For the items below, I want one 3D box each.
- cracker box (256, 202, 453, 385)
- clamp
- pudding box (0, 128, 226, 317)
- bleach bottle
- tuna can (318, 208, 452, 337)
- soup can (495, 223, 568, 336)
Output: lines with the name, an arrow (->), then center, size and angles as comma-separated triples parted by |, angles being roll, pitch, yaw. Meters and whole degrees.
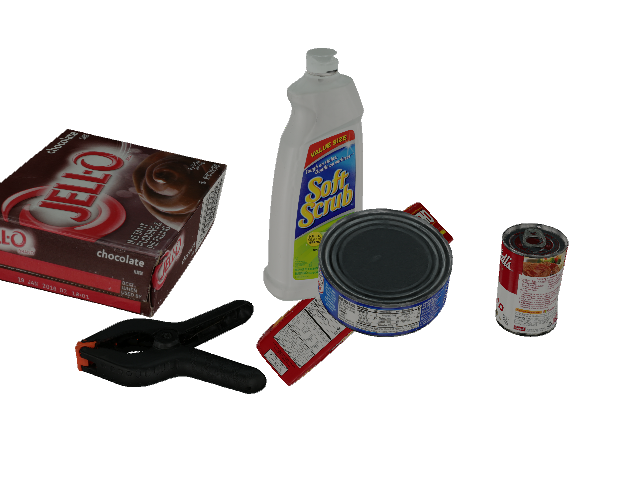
cracker box -> 0.039, 0.060, 1.259 | 0.214, 0.072, 0.164 | -45, -5, 30
clamp -> -0.133, 0.093, 0.975 | 0.171, 0.039, 0.120 | 4, 27, -3
pudding box -> -0.104, -0.012, 0.516 | 0.090, 0.039, 0.113 | 14, 25, 5
bleach bottle -> -0.007, -0.067, 1.072 | 0.102, 0.251, 0.068 | -9, 28, -18
tuna can -> 0.041, 0.021, 0.686 | 0.086, 0.034, 0.086 | 1, 45, -1
soup can -> 0.222, 0.042, 1.130 | 0.068, 0.102, 0.068 | 0, 30, 0
